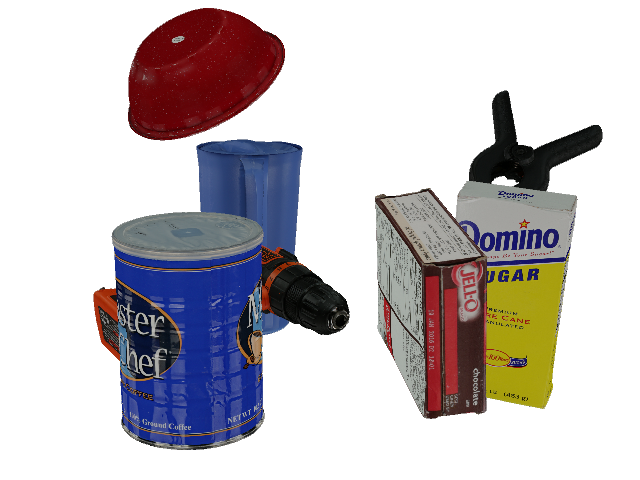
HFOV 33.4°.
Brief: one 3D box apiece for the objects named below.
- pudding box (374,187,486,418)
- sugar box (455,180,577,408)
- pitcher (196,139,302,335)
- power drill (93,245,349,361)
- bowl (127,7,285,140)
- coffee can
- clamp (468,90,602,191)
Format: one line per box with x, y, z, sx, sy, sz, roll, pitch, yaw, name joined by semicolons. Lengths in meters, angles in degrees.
0.059;0.031;0.587;0.039;0.090;0.113;-6;22;-10;pudding box
0.152;0.045;0.878;0.093;0.176;0.048;9;24;17;sugar box
-0.090;-0.004;1.353;0.145;0.243;0.148;10;16;35;pitcher
-0.090;0.061;0.943;0.187;0.057;0.185;-18;25;-31;power drill
-0.117;-0.164;0.977;0.162;0.162;0.055;0;-44;32;bowl
-0.091;0.060;0.744;0.103;0.140;0.103;0;16;0;coffee can
0.196;-0.087;1.088;0.120;0.039;0.171;29;55;30;clamp
